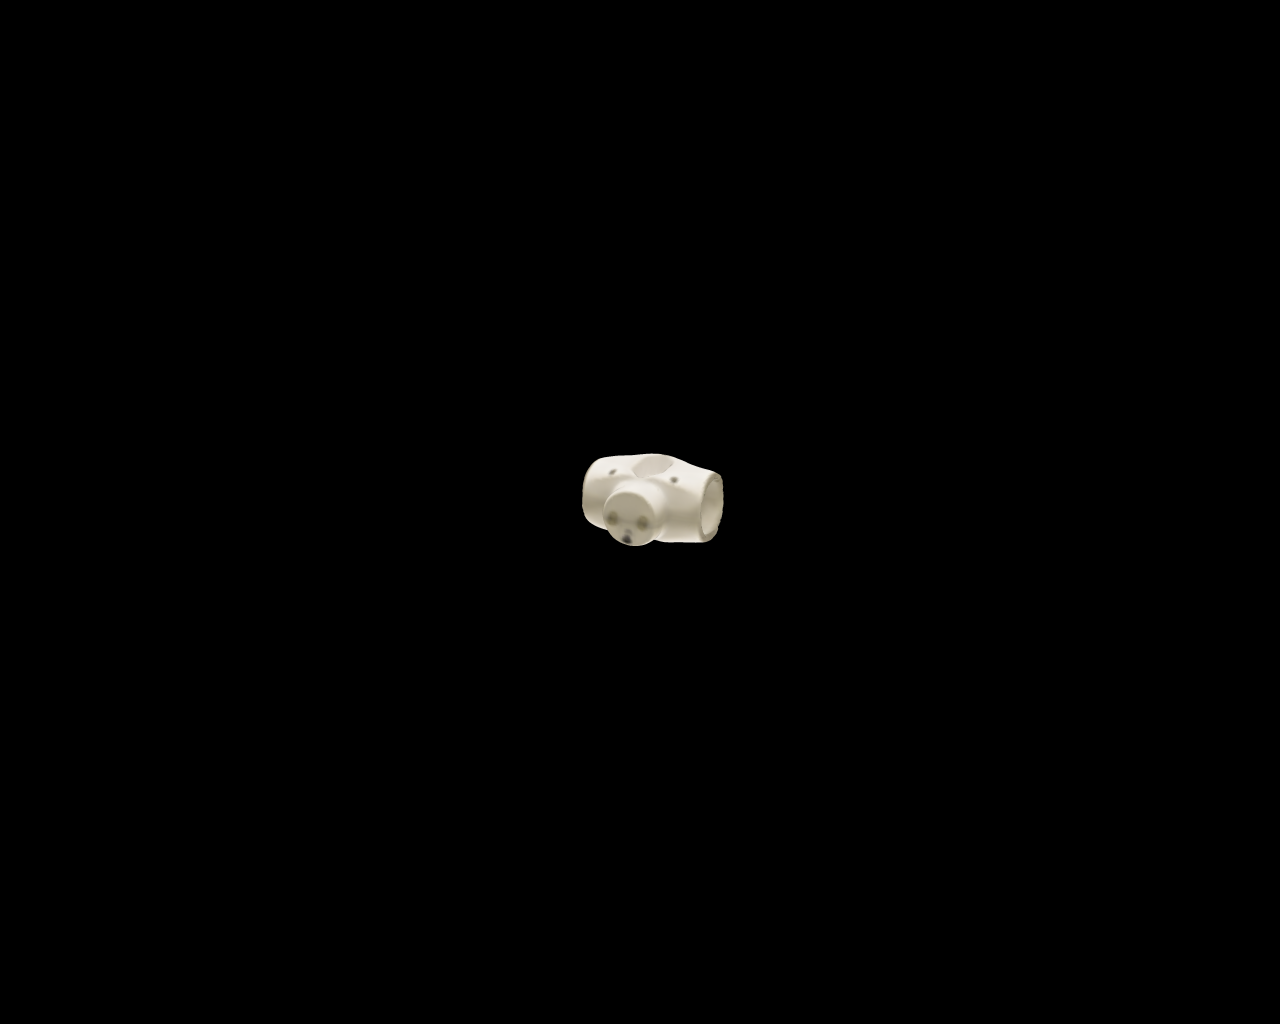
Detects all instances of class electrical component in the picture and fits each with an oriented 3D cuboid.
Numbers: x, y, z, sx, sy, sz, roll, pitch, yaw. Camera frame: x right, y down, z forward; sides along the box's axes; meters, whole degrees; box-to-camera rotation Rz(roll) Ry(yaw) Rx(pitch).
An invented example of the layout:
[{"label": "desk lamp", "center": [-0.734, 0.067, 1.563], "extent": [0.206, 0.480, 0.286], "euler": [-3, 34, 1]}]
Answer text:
[{"label": "electrical component", "center": [0.001, -0.003, 0.650], "extent": [0.077, 0.043, 0.079], "euler": [10, 24, 22]}]
